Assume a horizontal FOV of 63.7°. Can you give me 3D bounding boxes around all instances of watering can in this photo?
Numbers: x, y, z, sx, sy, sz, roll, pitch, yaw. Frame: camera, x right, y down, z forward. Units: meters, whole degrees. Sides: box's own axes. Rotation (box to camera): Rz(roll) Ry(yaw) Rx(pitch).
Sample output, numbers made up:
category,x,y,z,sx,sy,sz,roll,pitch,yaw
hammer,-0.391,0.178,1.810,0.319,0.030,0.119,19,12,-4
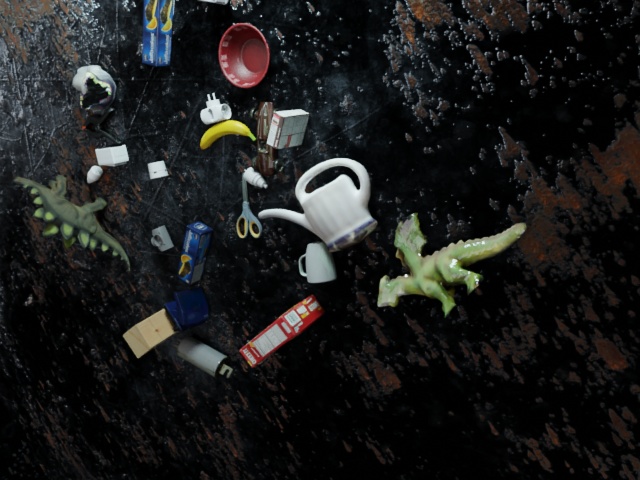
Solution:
category,x,y,z,sx,sy,sz,roll,pitch,yaw
watering can,0.004,-0.067,1.339,0.343,0.105,0.224,-31,90,33

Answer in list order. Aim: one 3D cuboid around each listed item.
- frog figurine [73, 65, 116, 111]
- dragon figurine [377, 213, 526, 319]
category,x,y,z,sx,sy,sz,roll,pitch,yaw
frog figurine,-0.718,-0.487,1.642,0.162,0.123,0.134,-134,37,-53
dragon figurine,0.273,0.039,1.227,0.245,0.123,0.403,45,121,19
